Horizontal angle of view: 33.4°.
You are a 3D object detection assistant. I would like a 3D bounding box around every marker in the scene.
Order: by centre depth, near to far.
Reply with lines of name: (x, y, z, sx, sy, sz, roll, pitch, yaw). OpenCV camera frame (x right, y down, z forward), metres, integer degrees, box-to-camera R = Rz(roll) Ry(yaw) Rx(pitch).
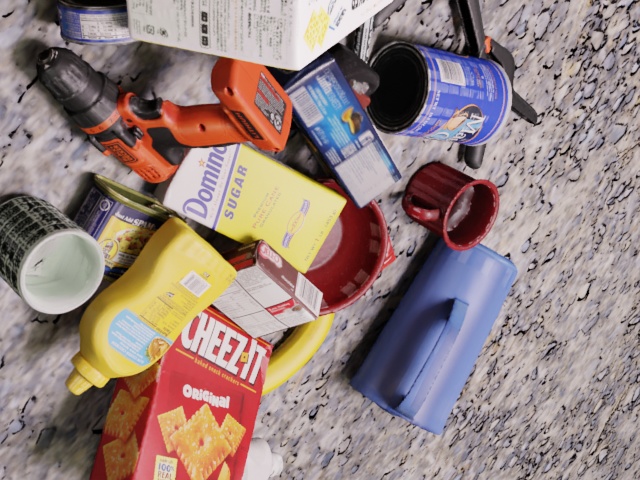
marker: (0.045, -0.211, 1.146, 0.020, 0.020, 0.121, -19, 133, -32)

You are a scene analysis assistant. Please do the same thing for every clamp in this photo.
clamp: (0.132, -0.311, 1.162, 0.164, 0.036, 0.210, -3, 112, -32)
clamp: (0.204, -0.170, 1.304, 0.120, 0.039, 0.171, -48, 132, -18)

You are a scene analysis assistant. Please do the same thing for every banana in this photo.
banana: (-0.041, 0.128, 1.267, 0.069, 0.037, 0.197, 44, 81, -28)

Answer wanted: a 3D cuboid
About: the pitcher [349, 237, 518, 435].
pitcher: (0.151, 0.116, 1.350, 0.144, 0.149, 0.243, 28, 90, -44)

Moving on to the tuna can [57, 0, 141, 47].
tuna can: (-0.183, -0.196, 0.921, 0.086, 0.086, 0.034, -20, 123, -32)

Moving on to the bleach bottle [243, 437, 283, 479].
bleach bottle: (-0.137, 0.254, 1.236, 0.250, 0.068, 0.102, 12, 105, -46)

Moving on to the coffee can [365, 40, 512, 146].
coffee can: (0.132, -0.163, 1.199, 0.140, 0.103, 0.103, 2, 112, -42)

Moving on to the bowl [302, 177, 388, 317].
bowl: (-0.008, 0.001, 1.187, 0.162, 0.055, 0.162, -6, 110, -17)

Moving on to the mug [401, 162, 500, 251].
mug: (0.149, -0.043, 1.297, 0.117, 0.082, 0.093, -11, 120, -36)

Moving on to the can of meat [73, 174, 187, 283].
can of meat: (-0.194, -0.005, 1.042, 0.101, 0.058, 0.084, 25, 98, -45)

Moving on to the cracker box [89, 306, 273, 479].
cracker box: (-0.139, 0.181, 1.119, 0.164, 0.072, 0.213, 38, 57, -46)

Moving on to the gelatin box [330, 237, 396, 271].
gelatin box: (0.045, 0.017, 1.278, 0.089, 0.030, 0.073, -36, 132, -19)

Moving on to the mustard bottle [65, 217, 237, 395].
mustard bottle: (-0.173, 0.074, 1.028, 0.191, 0.058, 0.096, -47, 139, -2)

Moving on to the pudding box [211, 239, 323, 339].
pudding box: (-0.065, 0.053, 1.114, 0.113, 0.090, 0.039, 45, 39, -36)

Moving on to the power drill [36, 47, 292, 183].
power drill: (-0.133, -0.121, 0.945, 0.184, 0.188, 0.057, 44, 48, -50)

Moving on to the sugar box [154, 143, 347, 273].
sugar box: (-0.070, -0.044, 1.091, 0.176, 0.048, 0.093, 26, 98, -27)
